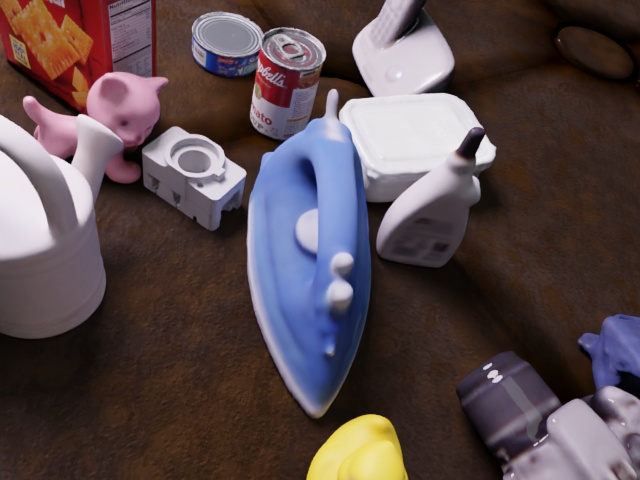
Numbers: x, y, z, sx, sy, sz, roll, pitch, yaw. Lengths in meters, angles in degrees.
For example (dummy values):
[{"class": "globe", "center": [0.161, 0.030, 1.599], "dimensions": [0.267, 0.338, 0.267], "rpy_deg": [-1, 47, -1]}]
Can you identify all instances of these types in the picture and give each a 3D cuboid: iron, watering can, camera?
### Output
[{"class": "iron", "center": [0.004, 0.002, 0.485], "dimensions": [0.119, 0.141, 0.258], "rpy_deg": [4, 54, -13]}, {"class": "watering can", "center": [-0.211, -0.023, 0.409], "dimensions": [0.101, 0.194, 0.173], "rpy_deg": [11, 52, -7]}, {"class": "camera", "center": [0.187, 0.149, 0.454], "dimensions": [0.143, 0.101, 0.136], "rpy_deg": [-20, 62, -27]}]

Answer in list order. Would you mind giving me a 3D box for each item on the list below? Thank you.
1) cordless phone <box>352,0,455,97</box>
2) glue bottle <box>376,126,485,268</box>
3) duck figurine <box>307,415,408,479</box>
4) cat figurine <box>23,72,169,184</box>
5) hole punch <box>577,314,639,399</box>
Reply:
[{"class": "cordless phone", "center": [0.114, -0.256, 0.677], "dimensions": [0.094, 0.185, 0.147], "rpy_deg": [-9, 58, -21]}, {"class": "glue bottle", "center": [0.110, -0.037, 0.523], "dimensions": [0.078, 0.173, 0.037], "rpy_deg": [11, 52, -8]}, {"class": "duck figurine", "center": [0.034, 0.169, 0.406], "dimensions": [0.077, 0.086, 0.104], "rpy_deg": [22, 52, 1]}, {"class": "cat figurine", "center": [-0.202, -0.113, 0.526], "dimensions": [0.128, 0.117, 0.067], "rpy_deg": [-5, 56, -19]}, {"class": "hole punch", "center": [0.311, 0.113, 0.521], "dimensions": [0.109, 0.091, 0.101], "rpy_deg": [11, 52, -7]}]
